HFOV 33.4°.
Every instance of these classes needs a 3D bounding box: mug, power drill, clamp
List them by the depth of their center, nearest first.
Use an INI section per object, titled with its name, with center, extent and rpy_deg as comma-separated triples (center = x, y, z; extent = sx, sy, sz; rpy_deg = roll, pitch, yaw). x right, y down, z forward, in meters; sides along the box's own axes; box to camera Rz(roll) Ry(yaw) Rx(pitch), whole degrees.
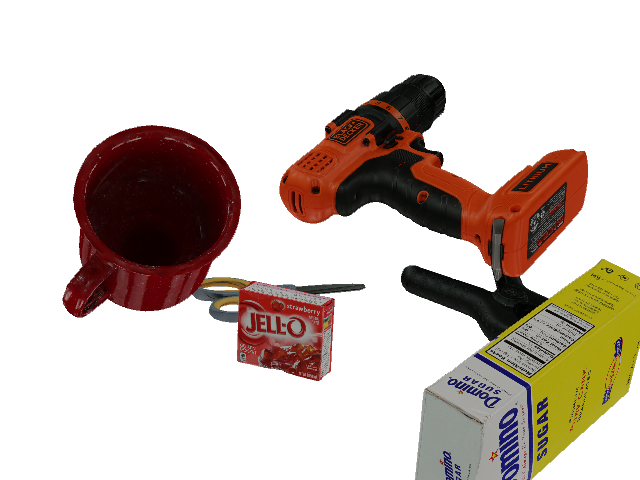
[mug]
center = -0.106, 0.001, 0.624
extent = 0.093, 0.117, 0.082
rpy_deg = 37, -27, 3
[power drill]
center = 0.091, -0.053, 0.768
extent = 0.188, 0.057, 0.184
rpy_deg = 20, 46, 33
[clamp]
center = 0.167, 0.054, 0.940
extent = 0.120, 0.039, 0.172
rpy_deg = -24, 44, -33

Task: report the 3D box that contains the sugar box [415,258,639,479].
[sugar box]
center = 0.128, 0.089, 0.629
extent = 0.048, 0.093, 0.175
rpy_deg = 28, 43, 33

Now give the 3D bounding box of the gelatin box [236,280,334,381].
[gelatin box]
center = -0.033, 0.082, 0.978
extent = 0.089, 0.073, 0.030
rpy_deg = 11, 19, 24

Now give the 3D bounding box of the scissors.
[scissors]
center = -0.043, 0.067, 1.197
extent = 0.201, 0.016, 0.096
rpy_deg = 3, 25, -7
